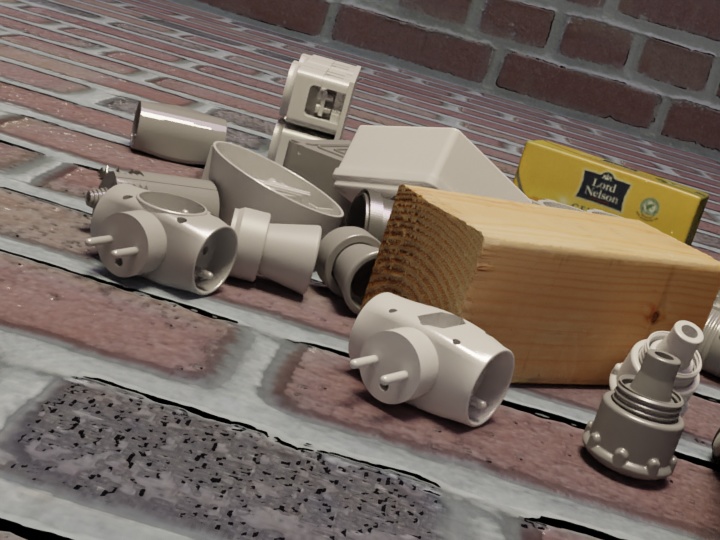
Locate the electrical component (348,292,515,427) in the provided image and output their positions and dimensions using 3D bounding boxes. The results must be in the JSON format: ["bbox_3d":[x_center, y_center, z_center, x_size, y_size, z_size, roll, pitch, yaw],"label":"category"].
[{"bbox_3d":[0.026,0.047,0.547,0.077,0.043,0.079,25,18,32],"label":"electrical component"}]

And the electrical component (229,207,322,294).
[{"bbox_3d":[-0.056,-0.012,0.671,0.055,0.045,0.045,14,15,-7],"label":"electrical component"}]

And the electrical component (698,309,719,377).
[{"bbox_3d":[0.262,0.056,0.757,0.081,0.043,0.043,24,17,28],"label":"electrical component"}]

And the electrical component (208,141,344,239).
[{"bbox_3d":[-0.061,-0.045,0.745,0.099,0.064,0.099,15,15,-4],"label":"electrical component"}]

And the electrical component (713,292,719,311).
[{"bbox_3d":[0.267,0.029,0.820,0.121,0.063,0.079,21,16,18],"label":"electrical component"}]

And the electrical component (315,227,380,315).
[{"bbox_3d":[0.000,0.000,0.685,0.045,0.045,0.055,8,17,-28],"label":"electrical component"}]

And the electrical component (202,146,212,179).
[{"bbox_3d":[-0.088,-0.063,0.827,0.064,0.042,0.081,15,15,-17],"label":"electrical component"}]

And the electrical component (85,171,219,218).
[{"bbox_3d":[-0.137,-0.042,0.695,0.081,0.043,0.043,5,18,-35],"label":"electrical component"}]

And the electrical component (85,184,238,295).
[{"bbox_3d":[-0.124,-0.017,0.619,0.077,0.044,0.079,22,17,23],"label":"electrical component"}]

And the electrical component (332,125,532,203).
[{"bbox_3d":[0.054,-0.058,0.812,0.109,0.056,0.109,10,-21,48],"label":"electrical component"}]

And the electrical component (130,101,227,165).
[{"bbox_3d":[-0.165,-0.126,0.967,0.077,0.043,0.079,10,16,-19],"label":"electrical component"}]

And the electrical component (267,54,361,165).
[{"bbox_3d":[-0.045,-0.148,1.052,0.060,0.105,0.186,15,15,-2],"label":"electrical component"}]

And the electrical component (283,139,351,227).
[{"bbox_3d":[-0.010,-0.071,0.903,0.078,0.057,0.113,24,17,26],"label":"electrical component"}]

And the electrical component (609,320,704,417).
[{"bbox_3d":[0.176,0.056,0.621,0.048,0.062,0.048,11,43,-10],"label":"electrical component"}]

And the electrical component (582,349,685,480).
[{"bbox_3d":[0.143,0.071,0.544,0.048,0.062,0.048,15,15,-4],"label":"electrical component"}]

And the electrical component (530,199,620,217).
[{"bbox_3d":[0.164,-0.020,0.893,0.150,0.061,0.089,9,17,-25],"label":"electrical component"}]
